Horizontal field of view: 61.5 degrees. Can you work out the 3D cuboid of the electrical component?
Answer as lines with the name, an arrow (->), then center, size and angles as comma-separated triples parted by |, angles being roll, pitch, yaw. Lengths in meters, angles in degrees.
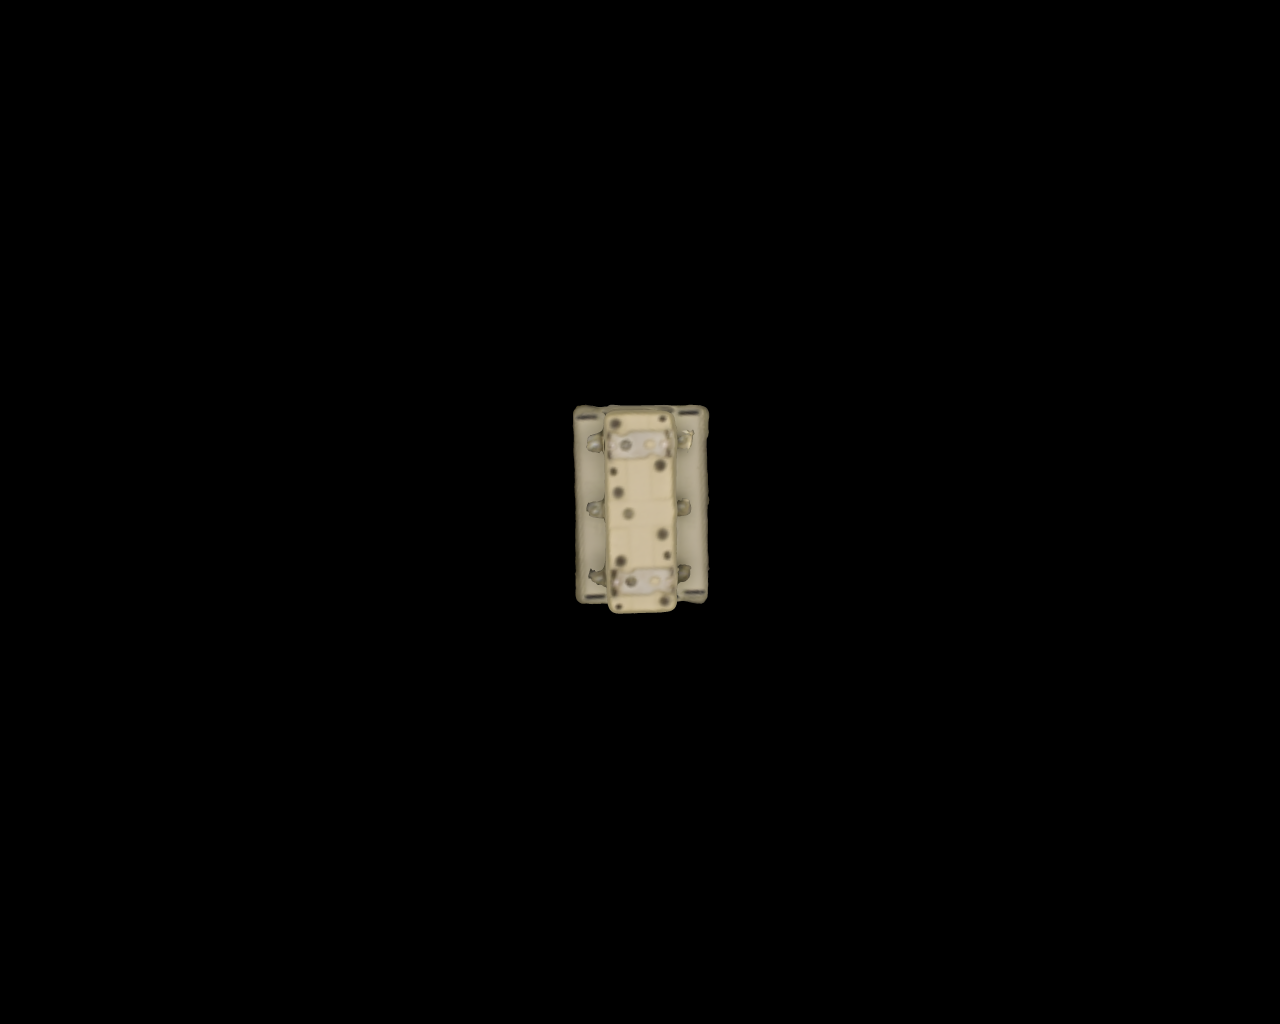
electrical component -> 0.001, -0.003, 0.650 | 0.079, 0.121, 0.063 | 0, 8, 0
